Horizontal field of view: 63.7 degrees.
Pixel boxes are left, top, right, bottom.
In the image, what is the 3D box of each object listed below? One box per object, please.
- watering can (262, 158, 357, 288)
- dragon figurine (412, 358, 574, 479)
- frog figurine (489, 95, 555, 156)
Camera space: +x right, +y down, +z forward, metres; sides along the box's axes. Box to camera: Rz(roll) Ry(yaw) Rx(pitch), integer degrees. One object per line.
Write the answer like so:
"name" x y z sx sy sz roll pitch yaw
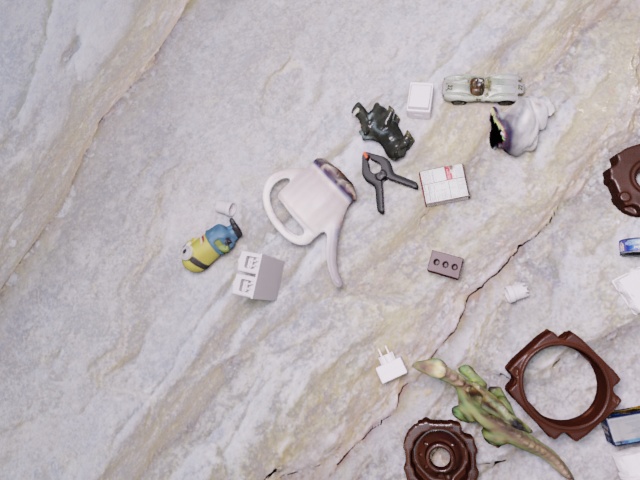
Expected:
"watering can" 0.004 -0.066 1.317 0.224 0.103 0.351 -43 74 2
"dragon figurine" 0.377 0.376 1.084 0.413 0.240 0.123 34 85 18
"frog figurine" 0.501 -0.280 1.246 0.159 0.124 0.135 -16 110 1
